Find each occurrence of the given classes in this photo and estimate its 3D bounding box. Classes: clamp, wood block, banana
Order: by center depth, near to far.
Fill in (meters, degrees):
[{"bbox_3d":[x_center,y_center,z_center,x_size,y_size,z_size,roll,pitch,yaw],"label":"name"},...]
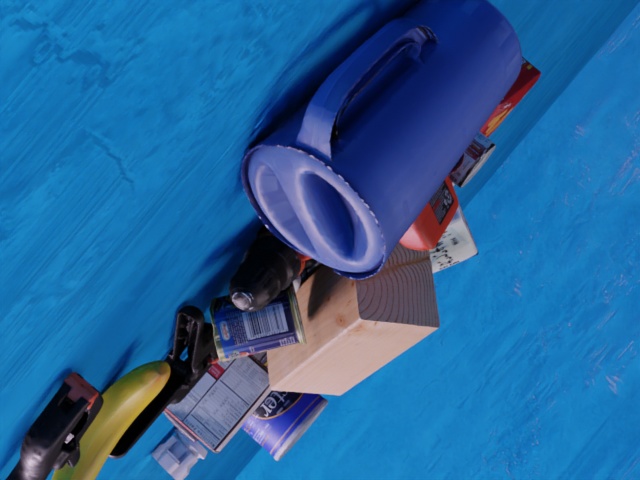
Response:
[{"bbox_3d":[-0.212,0.163,0.866,0.172,0.039,0.120,-53,180,29],"label":"clamp"},{"bbox_3d":[-0.194,0.181,0.960,0.037,0.070,0.198,26,99,-38],"label":"banana"},{"bbox_3d":[-0.136,0.122,1.072,0.165,0.036,0.209,-59,173,14],"label":"clamp"},{"bbox_3d":[0.027,0.085,1.107,0.206,0.090,0.090,-45,-137,52],"label":"wood block"}]

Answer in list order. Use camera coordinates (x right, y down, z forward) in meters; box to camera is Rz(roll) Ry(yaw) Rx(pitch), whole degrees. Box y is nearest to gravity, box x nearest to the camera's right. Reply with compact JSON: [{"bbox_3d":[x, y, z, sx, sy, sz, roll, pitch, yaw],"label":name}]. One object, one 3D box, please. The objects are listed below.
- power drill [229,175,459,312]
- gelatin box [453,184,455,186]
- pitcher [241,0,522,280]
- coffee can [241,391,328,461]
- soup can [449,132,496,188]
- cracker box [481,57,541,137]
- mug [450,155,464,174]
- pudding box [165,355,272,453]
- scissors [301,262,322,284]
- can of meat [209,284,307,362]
[{"bbox_3d":[0.020,-0.007,0.965,0.188,0.057,0.184,-14,-156,31],"label":"power drill"},{"bbox_3d":[0.150,-0.118,1.318,0.073,0.089,0.030,-49,168,-4],"label":"gelatin box"},{"bbox_3d":[0.059,-0.100,0.844,0.242,0.145,0.149,-49,-161,-29],"label":"pitcher"},{"bbox_3d":[-0.074,0.205,1.402,0.102,0.140,0.103,-48,171,-10],"label":"coffee can"},{"bbox_3d":[0.149,-0.119,1.267,0.068,0.102,0.068,-48,171,-11],"label":"soup can"},{"bbox_3d":[0.198,-0.152,1.479,0.164,0.072,0.214,-38,166,-53],"label":"cracker box"},{"bbox_3d":[0.093,-0.088,1.202,0.117,0.093,0.082,-13,157,-31],"label":"mug"},{"bbox_3d":[-0.115,0.173,1.221,0.113,0.090,0.039,-49,171,-5],"label":"pudding box"},{"bbox_3d":[-0.040,0.039,1.144,0.202,0.096,0.016,-25,-140,35],"label":"scissors"},{"bbox_3d":[-0.061,0.077,1.039,0.084,0.057,0.102,-13,-174,-1],"label":"can of meat"}]
